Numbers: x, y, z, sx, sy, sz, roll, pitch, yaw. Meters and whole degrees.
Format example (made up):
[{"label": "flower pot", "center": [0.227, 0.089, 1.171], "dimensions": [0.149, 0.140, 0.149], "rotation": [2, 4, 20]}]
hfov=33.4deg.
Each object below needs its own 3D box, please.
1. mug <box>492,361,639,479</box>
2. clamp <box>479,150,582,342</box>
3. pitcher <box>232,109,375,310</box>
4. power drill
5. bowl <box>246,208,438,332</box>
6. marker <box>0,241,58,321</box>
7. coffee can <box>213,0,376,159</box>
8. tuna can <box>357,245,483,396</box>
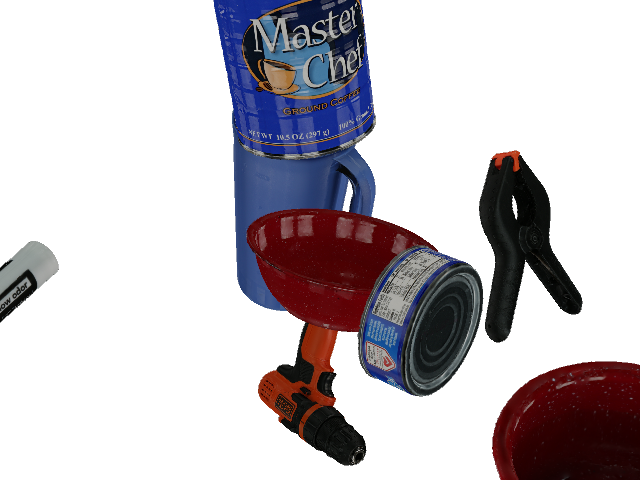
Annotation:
[{"label": "mug", "center": [0.117, 0.105, 0.379], "dimensions": [0.117, 0.081, 0.093], "rotation": [5, 37, 8]}, {"label": "clamp", "center": [0.178, 0.008, 0.975], "dimensions": [0.120, 0.171, 0.039], "rotation": [-26, 9, -41]}, {"label": "pitcher", "center": [-0.027, -0.035, 1.168], "dimensions": [0.145, 0.243, 0.149], "rotation": [0, 42, -6]}, {"label": "power drill", "center": [0.013, 0.147, 1.244], "dimensions": [0.057, 0.188, 0.185], "rotation": [15, 11, -44]}, {"label": "bowl", "center": [0.016, 0.029, 0.861], "dimensions": [0.162, 0.055, 0.162], "rotation": [9, 22, -4]}, {"label": "marker", "center": [-0.160, 0.042, 0.461], "dimensions": [0.020, 0.020, 0.121], "rotation": [0, 36, 39]}, {"label": "coffee can", "center": [-0.019, -0.142, 0.742], "dimensions": [0.103, 0.140, 0.103], "rotation": [-7, 31, 4]}, {"label": "tuna can", "center": [0.061, 0.048, 0.634], "dimensions": [0.034, 0.086, 0.085], "rotation": [22, 13, 34]}]
